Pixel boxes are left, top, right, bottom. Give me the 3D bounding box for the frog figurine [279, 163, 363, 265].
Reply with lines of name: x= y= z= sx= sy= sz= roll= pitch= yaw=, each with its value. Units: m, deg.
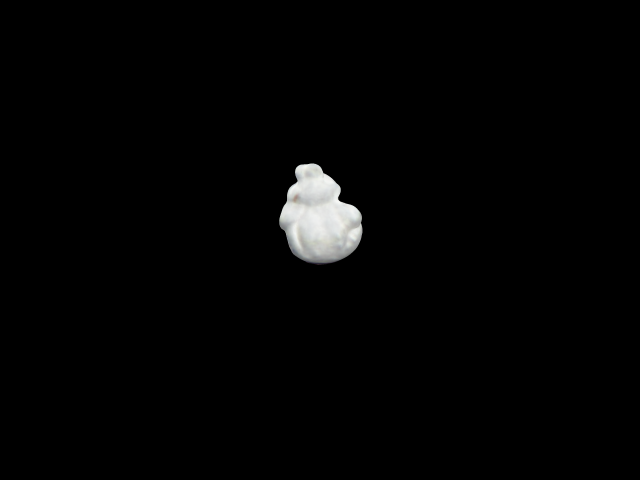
frog figurine: x=0.003 y=-0.043 z=0.850 sx=0.137 sy=0.155 sz=0.125 roll=8 pitch=41 yaw=10
